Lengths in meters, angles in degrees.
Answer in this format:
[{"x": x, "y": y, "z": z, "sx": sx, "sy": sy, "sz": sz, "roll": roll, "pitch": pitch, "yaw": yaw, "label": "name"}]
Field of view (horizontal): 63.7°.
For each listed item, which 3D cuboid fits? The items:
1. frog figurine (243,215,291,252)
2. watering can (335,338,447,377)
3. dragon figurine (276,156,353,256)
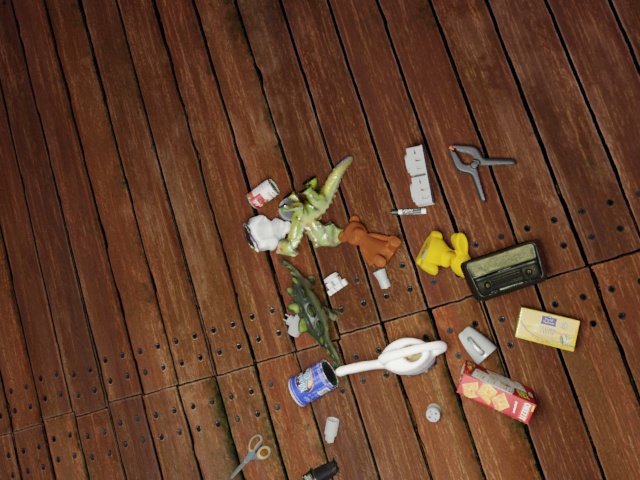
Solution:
[{"x": -0.185, "y": -0.033, "z": 1.853, "sx": 0.161, "sy": 0.120, "sz": 0.139, "roll": -24, "pitch": 70, "yaw": -22, "label": "frog figurine"}, {"x": 0.237, "y": 0.379, "z": 1.629, "sx": 0.346, "sy": 0.221, "sz": 0.106, "roll": -19, "pitch": 65, "yaw": 15, "label": "watering can"}, {"x": 0.005, "y": -0.090, "z": 1.790, "sx": 0.412, "sy": 0.123, "sz": 0.241, "roll": -34, "pitch": 101, "yaw": -7, "label": "dragon figurine"}]
